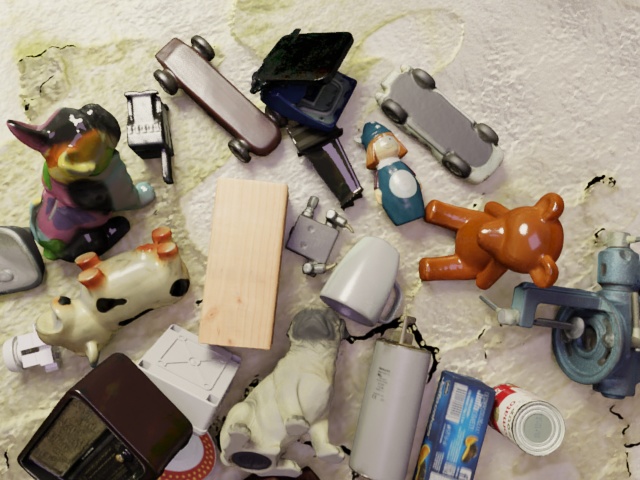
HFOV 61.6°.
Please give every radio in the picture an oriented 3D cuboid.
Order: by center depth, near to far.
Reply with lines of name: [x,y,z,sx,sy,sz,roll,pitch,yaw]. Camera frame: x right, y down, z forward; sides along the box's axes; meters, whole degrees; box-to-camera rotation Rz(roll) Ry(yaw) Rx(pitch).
radio: [-0.252,0.238,0.622,0.131,0.073,0.229,45,127,-1]

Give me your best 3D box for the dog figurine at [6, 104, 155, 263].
dog figurine: [-0.298,-0.064,0.638,0.108,0.219,0.191,39,84,5]

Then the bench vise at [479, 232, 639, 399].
bench vise: [0.342,0.088,0.695,0.241,0.129,0.223,8,94,-14]

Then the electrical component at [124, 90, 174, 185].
electrical component: [-0.226,-0.132,0.720,0.048,0.075,0.119,-5,88,-4]

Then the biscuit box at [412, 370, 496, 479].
biscuit box: [0.169,0.277,0.704,0.059,0.063,0.202,17,84,0]

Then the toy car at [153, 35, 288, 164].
toy car: [-0.137,-0.192,0.738,0.202,0.053,0.089,41,80,-2]

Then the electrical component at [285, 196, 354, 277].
electrical component: [-0.003,-0.001,0.730,0.078,0.045,0.102,30,84,-1]

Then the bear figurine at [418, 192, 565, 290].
bear figurine: [0.207,0.003,0.664,0.132,0.196,0.120,6,88,-1]

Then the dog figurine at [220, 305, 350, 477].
dog figurine: [-0.046,0.183,0.684,0.172,0.191,0.121,-15,128,16]

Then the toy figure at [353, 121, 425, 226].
toy figure: [0.099,-0.097,0.739,0.064,0.058,0.154,-16,83,-40]

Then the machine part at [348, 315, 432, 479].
machine part: [0.091,0.218,0.698,0.079,0.079,0.243,14,85,-1]

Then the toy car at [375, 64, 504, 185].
toy car: [0.166,-0.160,0.748,0.202,0.056,0.073,42,91,3]

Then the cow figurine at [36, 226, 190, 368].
cow figurine: [-0.261,0.077,0.687,0.195,0.086,0.127,-24,122,-17]

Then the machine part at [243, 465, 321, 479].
machine part: [-0.057,0.405,0.672,0.201,0.087,0.201,-34,87,-6]

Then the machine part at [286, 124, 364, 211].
machine part: [0.015,-0.108,0.740,0.084,0.039,0.139,-26,86,-21]

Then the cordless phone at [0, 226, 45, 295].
cordless phone: [-0.436,0.019,0.641,0.147,0.184,0.088,-9,81,-3]

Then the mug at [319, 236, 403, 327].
mug: [0.069,0.056,0.714,0.109,0.081,0.107,33,76,-17]

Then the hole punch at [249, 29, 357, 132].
hole punch: [-0.015,-0.214,0.723,0.116,0.092,0.142,12,59,23]
